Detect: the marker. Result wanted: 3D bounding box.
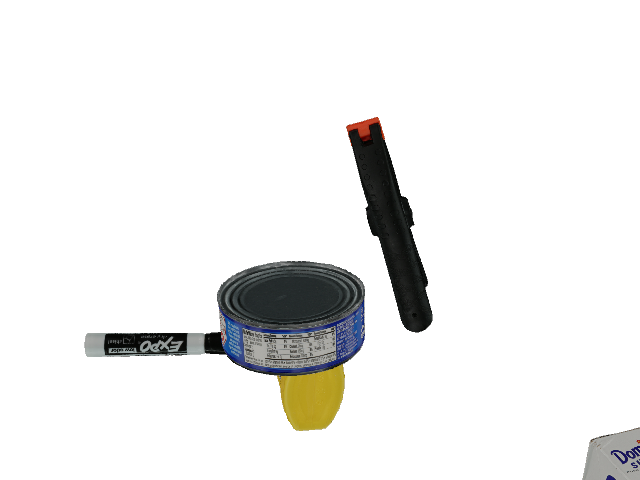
[{"bbox_3d":[-0.122,0.080,0.830,0.121,0.020,0.020,-1,0,1],"label":"marker"}]

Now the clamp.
[{"bbox_3d":[0.058,-0.011,0.861,0.039,0.171,0.120,-20,20,3],"label":"clamp"}]

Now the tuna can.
[{"bbox_3d":[-0.016,0.044,0.620,0.086,0.034,0.086,-2,23,1],"label":"tuna can"}]

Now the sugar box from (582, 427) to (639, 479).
[{"bbox_3d":[0.184,0.177,0.501,0.048,0.093,0.176,-9,29,-21],"label":"sugar box"}]

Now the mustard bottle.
[{"bbox_3d":[-0.023,0.093,1.044,0.058,0.096,0.192,-4,28,-10],"label":"mustard bottle"}]
